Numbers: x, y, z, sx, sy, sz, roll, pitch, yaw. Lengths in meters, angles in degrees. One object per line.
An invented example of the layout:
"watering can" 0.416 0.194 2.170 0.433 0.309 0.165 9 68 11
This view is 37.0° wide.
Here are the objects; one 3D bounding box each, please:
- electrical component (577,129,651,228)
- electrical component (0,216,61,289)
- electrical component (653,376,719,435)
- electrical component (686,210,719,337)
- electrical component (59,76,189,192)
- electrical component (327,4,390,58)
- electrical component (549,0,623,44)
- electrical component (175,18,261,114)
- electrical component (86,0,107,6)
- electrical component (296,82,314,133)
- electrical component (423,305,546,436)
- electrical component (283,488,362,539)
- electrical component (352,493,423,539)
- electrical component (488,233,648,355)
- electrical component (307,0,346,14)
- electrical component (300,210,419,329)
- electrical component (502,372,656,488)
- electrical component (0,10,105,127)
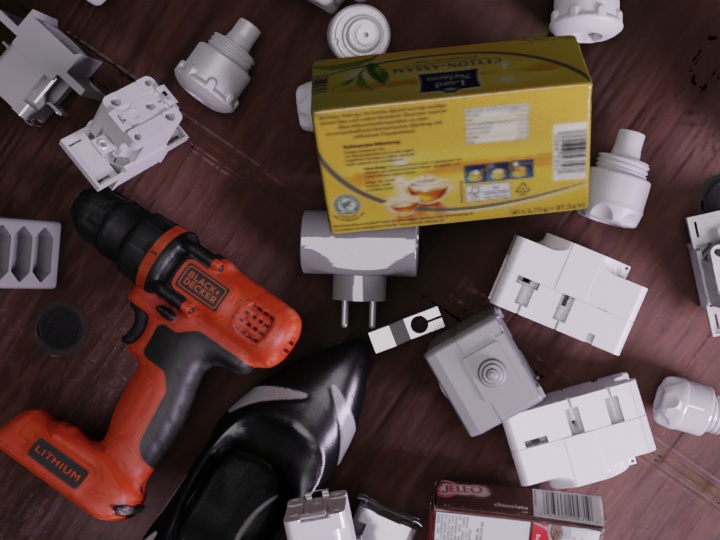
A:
"electrical component" 0.171 -0.061 0.708 0.043 0.043 0.062 16 92 4
"electrical component" -0.258 -0.014 0.742 0.077 0.066 0.047 7 93 34
"electrical component" 0.228 0.094 0.713 0.061 0.035 0.035 16 93 2
"electrical component" 0.243 0.001 0.694 0.042 0.064 0.081 -13 91 5
"electrical component" -0.153 -0.093 0.719 0.042 0.064 0.081 50 54 2
"electrical component" 0.000 -0.154 0.706 0.040 0.078 0.040 -1 102 -5
"electrical component" 0.149 -0.183 0.707 0.048 0.048 0.062 2 85 5
"electrical component" -0.092 -0.141 0.729 0.048 0.048 0.062 35 87 3
"electrical component" -0.155 -0.261 0.720 0.150 0.062 0.089 -38 86 6
"electrical component" -0.011 -0.113 0.727 0.061 0.035 0.035 -7 91 3
"electrical component" 0.077 0.066 0.694 0.061 0.096 0.061 -30 89 7
"electrical component" -0.022 0.174 0.670 0.042 0.081 0.063 -12 97 2
"electrical component" 0.009 0.191 0.732 0.081 0.042 0.063 23 92 4
"electrical component" 0.137 0.011 0.710 0.089 0.050 0.055 23 95 4
"electrical component" -0.034 -0.230 0.718 0.100 0.048 0.099 31 94 3
"electrical component" 0.000 0.000 0.725 0.077 0.043 0.079 2 92 5
"electrical component" 0.144 0.109 0.713 0.089 0.050 0.055 -17 90 6
"electrical component" -0.221 -0.138 0.742 0.081 0.042 0.063 43 96 3
